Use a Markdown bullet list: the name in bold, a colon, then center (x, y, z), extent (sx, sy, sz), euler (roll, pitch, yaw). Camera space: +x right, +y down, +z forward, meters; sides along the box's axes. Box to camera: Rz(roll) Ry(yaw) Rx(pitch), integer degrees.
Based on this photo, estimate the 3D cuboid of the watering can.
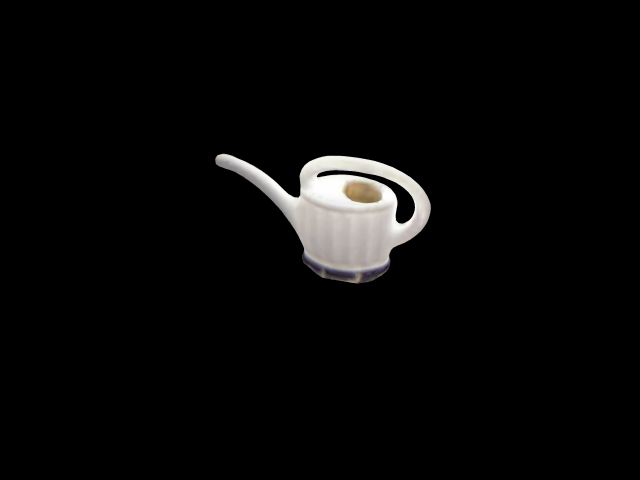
- **watering can**: center (0.003, -0.043, 0.850), extent (0.348, 0.219, 0.106), euler (8, 37, 11)
